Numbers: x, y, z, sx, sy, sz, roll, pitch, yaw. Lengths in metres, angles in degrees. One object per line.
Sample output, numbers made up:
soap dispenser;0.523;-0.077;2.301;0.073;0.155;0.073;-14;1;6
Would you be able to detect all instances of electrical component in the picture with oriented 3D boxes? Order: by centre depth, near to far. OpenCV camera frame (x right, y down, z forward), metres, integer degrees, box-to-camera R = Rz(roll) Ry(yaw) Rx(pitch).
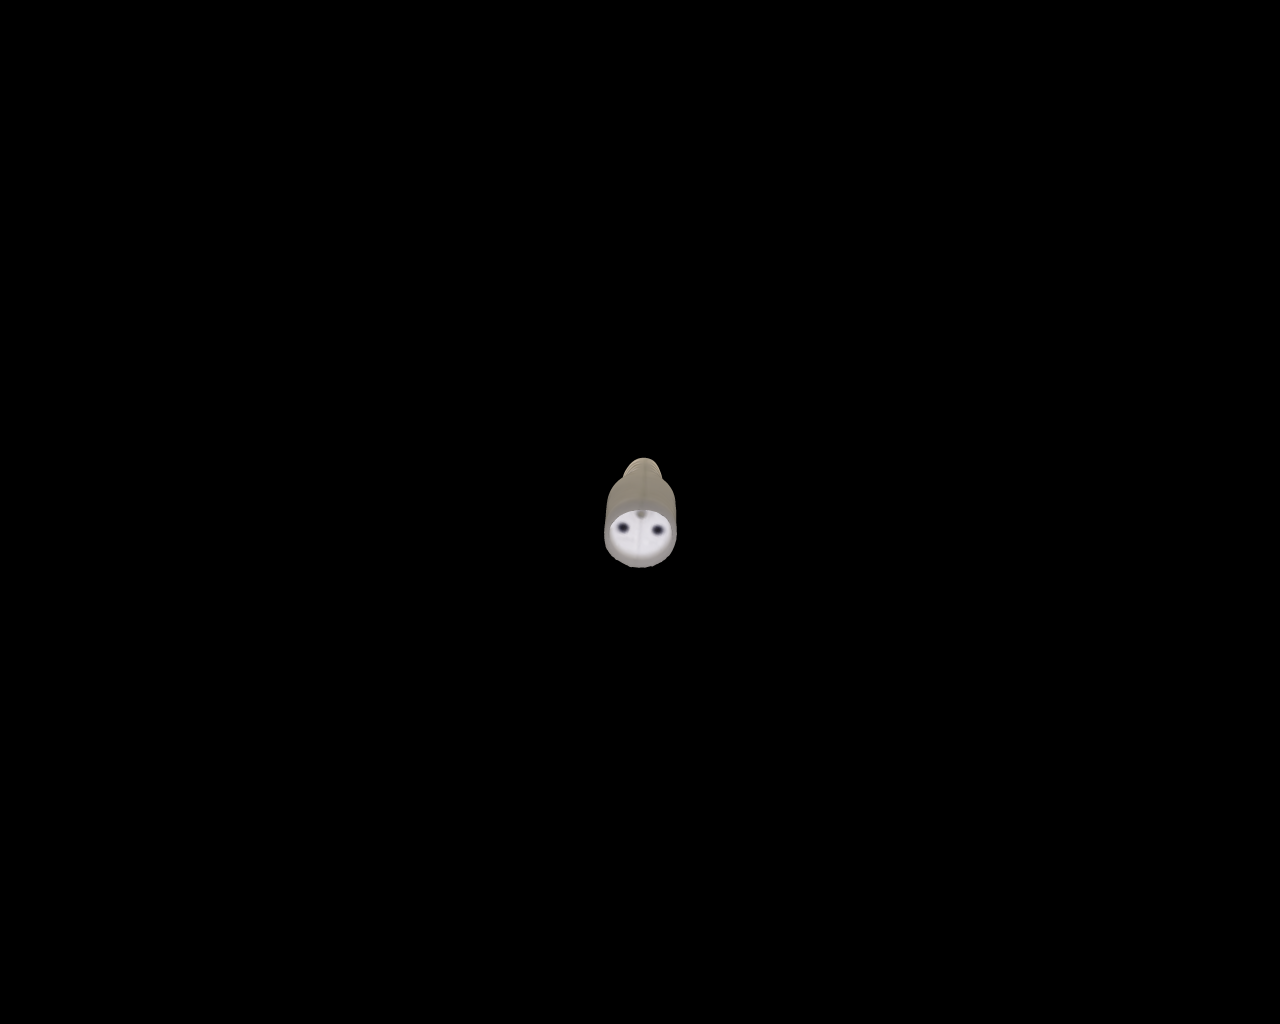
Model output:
electrical component;0.001;-0.003;0.650;0.043;0.043;0.081;0;28;0
